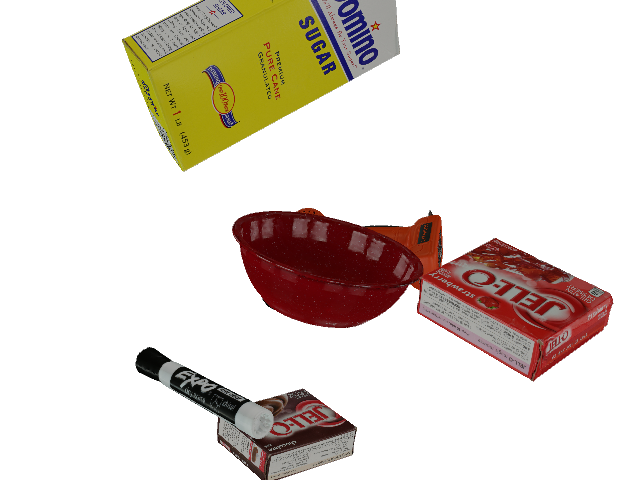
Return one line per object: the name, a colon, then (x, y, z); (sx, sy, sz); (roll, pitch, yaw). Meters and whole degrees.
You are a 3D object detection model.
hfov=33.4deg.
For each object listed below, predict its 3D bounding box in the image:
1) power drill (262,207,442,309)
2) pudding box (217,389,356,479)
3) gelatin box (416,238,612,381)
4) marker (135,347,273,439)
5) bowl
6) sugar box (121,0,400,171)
power drill: (0.036, 0.020, 1.167); (0.188, 0.057, 0.184); (2, 30, 12)
pudding box: (-0.034, 0.194, 1.071); (0.113, 0.039, 0.090); (-12, 27, -37)
gelatin box: (0.114, 0.037, 0.628); (0.073, 0.030, 0.089); (-24, 40, -38)
marker: (-0.077, 0.094, 0.675); (0.121, 0.020, 0.020); (20, 13, 41)
bowl: (0.002, 0.029, 0.883); (0.162, 0.055, 0.162); (11, 18, -4)
sugar box: (-0.032, -0.126, 0.695); (0.176, 0.048, 0.093); (-29, -37, -12)
